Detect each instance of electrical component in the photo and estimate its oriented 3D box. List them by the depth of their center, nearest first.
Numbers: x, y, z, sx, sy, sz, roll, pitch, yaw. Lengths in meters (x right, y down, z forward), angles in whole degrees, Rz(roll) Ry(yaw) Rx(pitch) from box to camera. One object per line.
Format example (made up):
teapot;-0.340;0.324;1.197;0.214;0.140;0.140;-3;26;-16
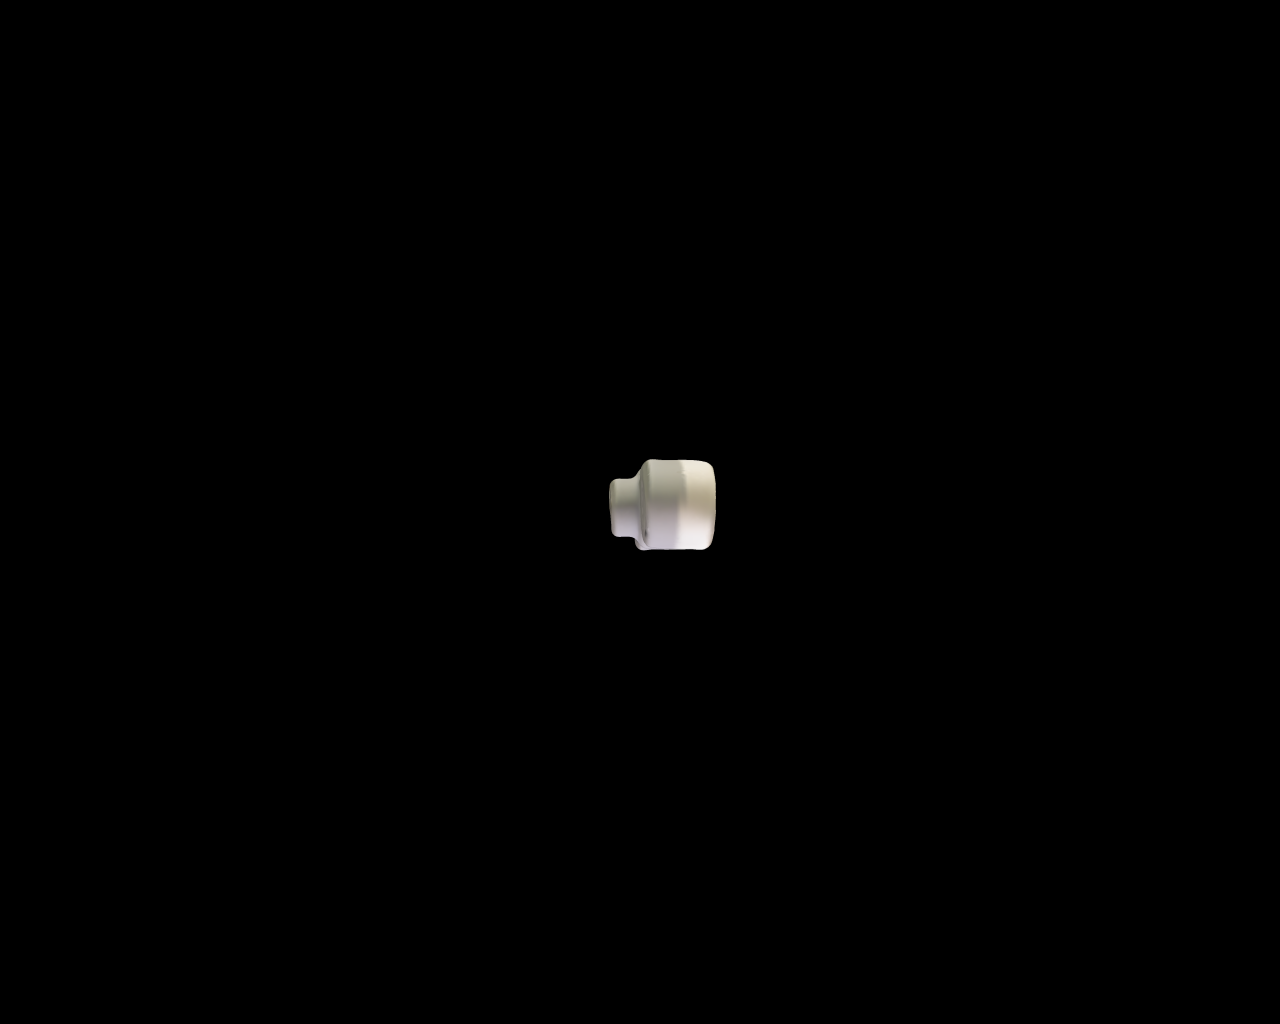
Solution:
electrical component;0.001;-0.003;0.650;0.074;0.052;0.138;0;-2;-4
